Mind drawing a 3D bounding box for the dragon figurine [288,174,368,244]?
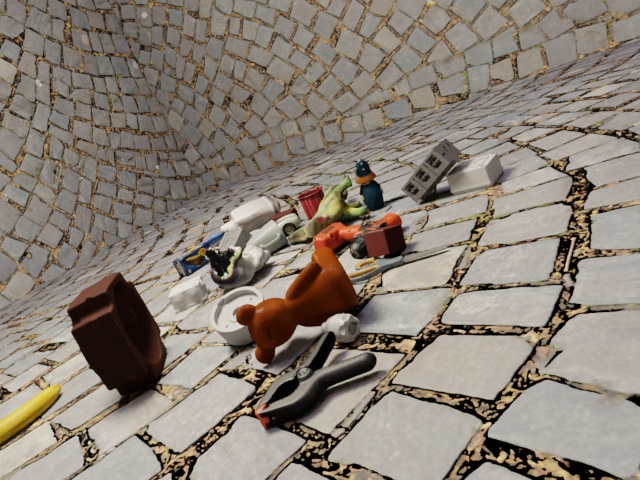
[{"bbox_3d":[0.005,-0.075,1.489,0.243,0.122,0.411,-32,6,-1],"label":"dragon figurine"}]

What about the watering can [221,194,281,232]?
[{"bbox_3d":[-0.236,-0.079,1.801,0.226,0.103,0.347,-27,9,-15],"label":"watering can"}]

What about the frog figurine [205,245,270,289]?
[{"bbox_3d":[-0.200,0.070,1.327,0.136,0.125,0.158,-26,-24,25],"label":"frog figurine"}]
